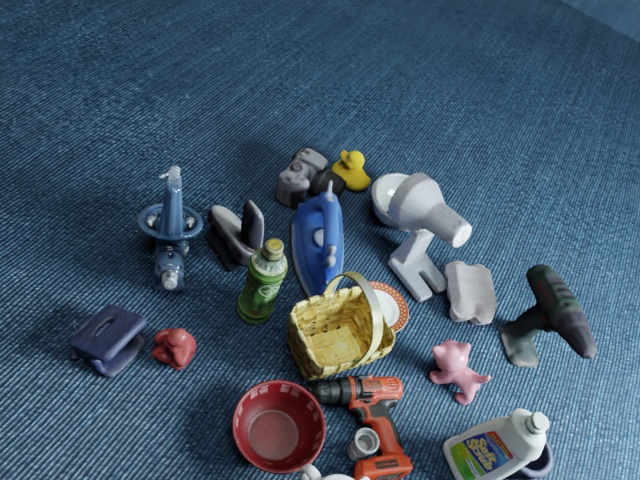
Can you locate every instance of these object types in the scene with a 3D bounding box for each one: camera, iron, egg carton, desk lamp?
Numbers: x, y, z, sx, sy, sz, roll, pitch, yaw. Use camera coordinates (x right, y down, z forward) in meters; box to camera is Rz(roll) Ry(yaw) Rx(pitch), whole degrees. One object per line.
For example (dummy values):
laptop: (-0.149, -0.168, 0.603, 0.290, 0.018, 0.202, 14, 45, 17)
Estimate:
camera: (-0.014, -0.139, 1.333, 0.136, 0.101, 0.143, 30, 50, 5)
iron: (0.011, 0.004, 1.203, 0.119, 0.141, 0.258, 6, 52, -14)
egg carton: (0.332, 0.117, 1.272, 0.107, 0.069, 0.150, 9, 51, -12)
desk lamp: (0.230, -0.011, 1.242, 0.118, 0.213, 0.203, -22, 63, -31)

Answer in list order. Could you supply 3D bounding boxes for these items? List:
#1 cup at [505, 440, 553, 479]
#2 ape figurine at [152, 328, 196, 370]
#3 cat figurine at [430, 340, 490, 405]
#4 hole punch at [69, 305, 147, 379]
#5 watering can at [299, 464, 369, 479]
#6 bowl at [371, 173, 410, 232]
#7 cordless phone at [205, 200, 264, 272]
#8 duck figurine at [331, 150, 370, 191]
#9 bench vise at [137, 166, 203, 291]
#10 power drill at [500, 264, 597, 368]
cup: (0.366, 0.390, 1.052, 0.091, 0.095, 0.118, 30, 50, 6)
ape figurine: (-0.252, 0.183, 1.005, 0.076, 0.092, 0.077, -11, 58, -26)
cat figurine: (0.271, 0.246, 1.118, 0.127, 0.117, 0.067, 35, 50, 10)
hole punch: (-0.364, 0.165, 0.982, 0.101, 0.091, 0.109, 32, 50, 8)
watering can: (0.033, 0.412, 0.857, 0.172, 0.194, 0.101, 31, 50, 7)
bowl: (0.192, -0.078, 1.372, 0.168, 0.074, 0.167, 10, 51, -12)
cordless phone: (-0.160, -0.037, 1.148, 0.094, 0.185, 0.147, -29, 66, -34)
duck figurine: (0.084, -0.177, 1.406, 0.104, 0.086, 0.078, 39, 51, 13)
bench vise: (-0.267, -0.018, 1.073, 0.122, 0.219, 0.207, -13, 59, -27)
power drill: (0.462, 0.177, 1.178, 0.076, 0.208, 0.229, 4, 52, -16)
